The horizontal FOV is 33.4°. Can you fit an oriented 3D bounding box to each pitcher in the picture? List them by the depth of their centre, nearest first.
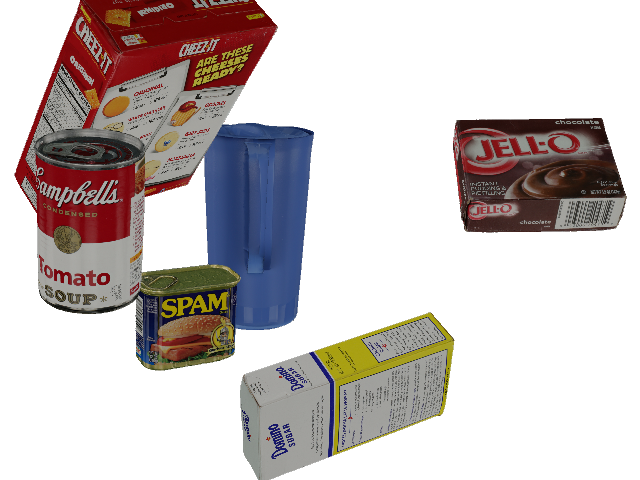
[{"bbox_3d":[-0.078,-0.017,1.286,0.145,0.243,0.148,12,17,38],"label":"pitcher"}]

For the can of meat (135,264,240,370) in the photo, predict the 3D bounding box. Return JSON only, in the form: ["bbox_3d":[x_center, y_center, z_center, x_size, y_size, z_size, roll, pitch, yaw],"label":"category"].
[{"bbox_3d":[-0.132,0.075,1.046,0.101,0.084,0.058,-6,20,-27],"label":"can of meat"}]

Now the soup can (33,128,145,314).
[{"bbox_3d":[-0.147,-0.013,0.681,0.068,0.102,0.068,5,24,-2],"label":"soup can"}]

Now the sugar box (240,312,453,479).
[{"bbox_3d":[0.021,0.128,0.879,0.176,0.093,0.048,-14,40,-20],"label":"sugar box"}]

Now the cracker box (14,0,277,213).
[{"bbox_3d":[-0.155,-0.119,0.914,0.163,0.072,0.214,-21,-24,-42],"label":"cracker box"}]

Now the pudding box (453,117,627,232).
[{"bbox_3d":[0.156,-0.049,0.778,0.113,0.090,0.039,1,-45,-1],"label":"pudding box"}]
